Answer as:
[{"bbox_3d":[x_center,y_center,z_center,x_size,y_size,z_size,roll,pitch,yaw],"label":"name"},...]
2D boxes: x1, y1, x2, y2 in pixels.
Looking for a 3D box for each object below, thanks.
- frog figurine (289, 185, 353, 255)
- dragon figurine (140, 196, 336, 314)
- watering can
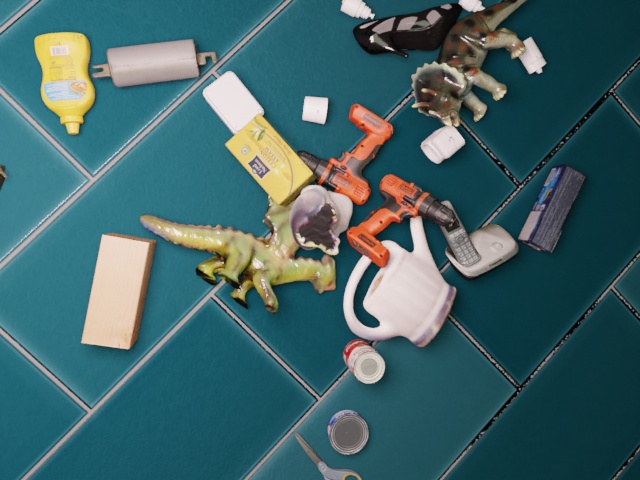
[{"bbox_3d":[0.003,-0.053,1.057,0.122,0.163,0.135,-20,113,17],"label":"frog figurine"},{"bbox_3d":[-0.134,-0.002,1.069,0.408,0.121,0.246,39,67,-9],"label":"dragon figurine"},{"bbox_3d":[0.199,0.075,1.108,0.224,0.103,0.351,36,76,-5],"label":"watering can"}]
